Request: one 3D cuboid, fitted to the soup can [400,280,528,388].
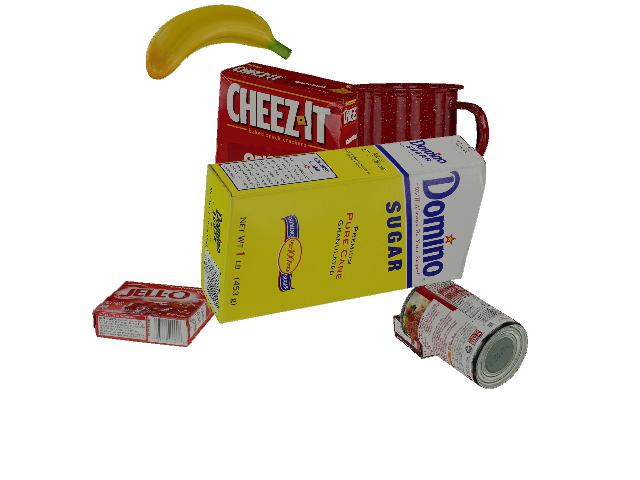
[{"bbox_3d":[0.132,0.083,0.981,0.068,0.068,0.102,0,23,-40],"label":"soup can"}]

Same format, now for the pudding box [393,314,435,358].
[{"bbox_3d":[0.175,0.128,1.549,0.113,0.039,0.090,-14,20,-18],"label":"pudding box"}]

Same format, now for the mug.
[{"bbox_3d":[0.081,-0.086,0.872,0.117,0.081,0.093,5,12,26],"label":"mug"}]

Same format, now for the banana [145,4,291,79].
[{"bbox_3d":[-0.107,-0.196,1.030,0.070,0.037,0.197,44,38,20],"label":"banana"}]

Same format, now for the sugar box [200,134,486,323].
[{"bbox_3d":[0.015,-0.009,0.664,0.176,0.093,0.048,-8,37,-23],"label":"sugar box"}]

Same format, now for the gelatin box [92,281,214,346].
[{"bbox_3d":[-0.148,0.064,0.953,0.089,0.030,0.073,5,19,12],"label":"gelatin box"}]

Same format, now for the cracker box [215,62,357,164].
[{"bbox_3d":[-0.038,-0.079,1.214,0.164,0.214,0.072,17,25,26],"label":"cracker box"}]
